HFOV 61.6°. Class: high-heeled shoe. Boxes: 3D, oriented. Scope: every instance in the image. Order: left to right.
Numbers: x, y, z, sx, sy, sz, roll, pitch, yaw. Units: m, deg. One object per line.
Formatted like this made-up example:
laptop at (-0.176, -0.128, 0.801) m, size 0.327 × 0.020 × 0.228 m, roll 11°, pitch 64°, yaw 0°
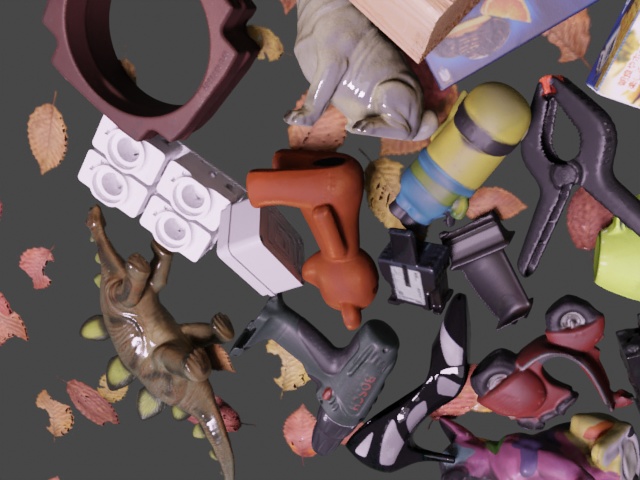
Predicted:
high-heeled shoe at (0.111, 0.180, 0.685) m, size 0.145 × 0.086 × 0.248 m, roll 7°, pitch 96°, yaw 18°

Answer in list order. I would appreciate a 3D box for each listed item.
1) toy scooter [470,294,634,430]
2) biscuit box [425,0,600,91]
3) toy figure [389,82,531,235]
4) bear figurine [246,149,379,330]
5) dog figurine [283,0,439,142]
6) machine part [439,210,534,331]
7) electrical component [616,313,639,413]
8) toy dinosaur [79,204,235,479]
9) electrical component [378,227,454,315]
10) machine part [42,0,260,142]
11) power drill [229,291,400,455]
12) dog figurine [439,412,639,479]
toy scooter at (0.280, 0.165, 0.635) m, size 0.135 × 0.075 × 0.184 m, roll 46°, pitch 113°, yaw 8°
biscuit box at (0.193, -0.222, 0.509) m, size 0.203 × 0.059 × 0.062 m, roll -27°, pitch 103°, yaw 24°
toy figure at (0.146, -0.080, 0.566) m, size 0.082 × 0.089 × 0.180 m, roll 36°, pitch 115°, yaw -9°
bear figurine at (0.003, -0.001, 0.628) m, size 0.132 × 0.120 × 0.195 m, roll 4°, pitch 119°, yaw 18°
dog figurine at (0.047, -0.202, 0.542) m, size 0.172 × 0.121 × 0.190 m, roll 7°, pitch 101°, yaw -13°
machine part at (0.203, 0.037, 0.630) m, size 0.084 × 0.039 × 0.138 m, roll -26°, pitch 102°, yaw 19°
electrical component at (0.406, 0.137, 0.604) m, size 0.115 × 0.058 × 0.134 m, roll -19°, pitch 107°, yaw 20°
toy dinosaur at (-0.218, 0.164, 0.763) m, size 0.198 × 0.105 × 0.471 m, roll -30°, pitch 89°, yaw 34°
electrical component at (0.107, 0.026, 0.619) m, size 0.075 × 0.048 × 0.119 m, roll 7°, pitch 130°, yaw 36°
machine part at (-0.184, -0.229, 0.599) m, size 0.201 × 0.087 × 0.201 m, roll 43°, pitch 115°, yaw -5°
power drill at (-0.017, 0.175, 0.727) m, size 0.207 × 0.086 × 0.232 m, roll 36°, pitch 116°, yaw 3°
dog figurine at (0.261, 0.277, 0.686) m, size 0.219 × 0.191 × 0.108 m, roll 6°, pitch 123°, yaw 51°
